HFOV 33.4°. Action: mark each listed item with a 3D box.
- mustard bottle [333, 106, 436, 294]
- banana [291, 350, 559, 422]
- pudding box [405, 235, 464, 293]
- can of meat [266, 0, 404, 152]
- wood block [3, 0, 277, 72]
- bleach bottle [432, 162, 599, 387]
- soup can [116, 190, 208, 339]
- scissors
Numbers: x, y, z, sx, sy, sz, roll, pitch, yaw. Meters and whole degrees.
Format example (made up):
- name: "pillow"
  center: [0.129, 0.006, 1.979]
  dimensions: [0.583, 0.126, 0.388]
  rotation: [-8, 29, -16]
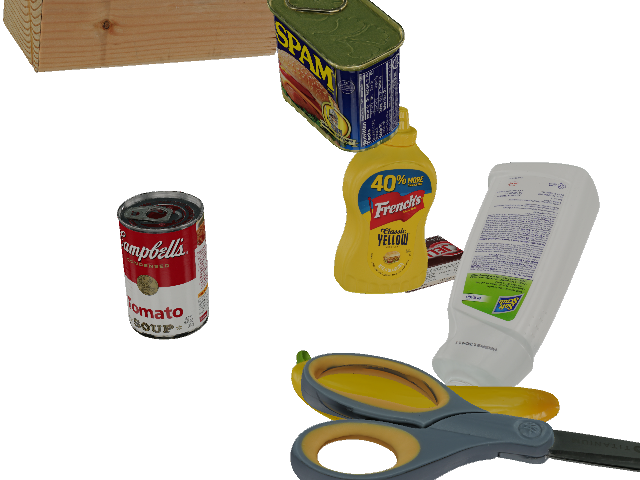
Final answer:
- name: "mustard bottle"
  center: [0.069, -0.042, 1.085]
  dimensions: [0.096, 0.192, 0.058]
  rotation: [-2, 23, -16]
- name: "banana"
  center: [0.056, 0.104, 0.717]
  dimensions: [0.198, 0.037, 0.069]
  rotation: [9, 34, 26]
- name: "pudding box"
  center: [0.153, 0.034, 1.590]
  dimensions: [0.113, 0.039, 0.090]
  rotation: [-16, 25, -20]
- name: "can of meat"
  center: [0.011, -0.120, 0.730]
  dimensions: [0.057, 0.084, 0.102]
  rotation: [-30, 54, -19]
- name: "wood block"
  center: [-0.137, -0.200, 0.855]
  dimensions: [0.205, 0.091, 0.090]
  rotation: [-10, 42, -30]
- name: "bleach bottle"
  center: [0.149, 0.041, 0.886]
  dimensions: [0.103, 0.250, 0.068]
  rotation: [3, -43, 36]
- name: "soup can"
  center: [-0.126, 0.020, 0.860]
  dimensions: [0.068, 0.102, 0.068]
  rotation: [0, 29, 0]
- name: "scissors"
  center: [0.075, 0.094, 0.452]
  dimensions: [0.202, 0.016, 0.096]
  rotation: [16, 34, 23]
